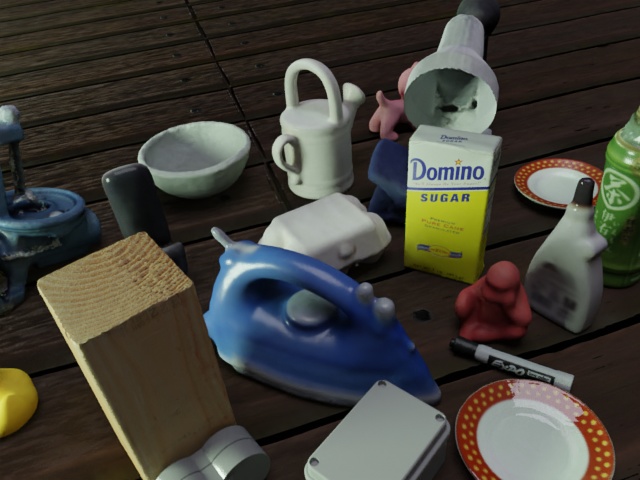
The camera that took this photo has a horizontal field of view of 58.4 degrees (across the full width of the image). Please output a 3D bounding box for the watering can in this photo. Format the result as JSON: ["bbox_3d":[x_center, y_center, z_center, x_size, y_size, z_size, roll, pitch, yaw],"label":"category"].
[{"bbox_3d":[-0.003,-0.169,0.823,0.100,0.194,0.173,9,41,19],"label":"watering can"}]

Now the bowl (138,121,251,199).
[{"bbox_3d":[-0.184,-0.111,0.870,0.167,0.075,0.167,-3,38,3],"label":"bowl"}]

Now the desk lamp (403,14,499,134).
[{"bbox_3d":[0.191,-0.193,0.814,0.117,0.214,0.203,7,40,16],"label":"desk lamp"}]

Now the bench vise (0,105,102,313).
[{"bbox_3d":[-0.371,-0.032,0.675,0.121,0.220,0.207,9,40,18],"label":"bench vise"}]

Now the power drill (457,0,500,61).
[{"bbox_3d":[0.262,-0.313,0.961,0.075,0.209,0.230,5,39,13],"label":"power drill"}]

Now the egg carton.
[{"bbox_3d":[0.006,0.003,0.706,0.150,0.069,0.107,-24,42,-22],"label":"egg carton"}]

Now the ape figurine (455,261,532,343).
[{"bbox_3d":[0.183,0.061,0.592,0.076,0.092,0.077,-33,46,-30],"label":"ape figurine"}]

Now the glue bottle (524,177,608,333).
[{"bbox_3d":[0.254,0.012,0.578,0.037,0.173,0.077,-29,43,-26],"label":"glue bottle"}]

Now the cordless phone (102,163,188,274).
[{"bbox_3d":[-0.232,0.003,0.641,0.148,0.185,0.094,-21,41,-18],"label":"cordless phone"}]

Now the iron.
[{"bbox_3d":[-0.002,0.070,0.563,0.257,0.142,0.119,15,43,24],"label":"iron"}]

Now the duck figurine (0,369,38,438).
[{"bbox_3d":[-0.333,0.140,0.560,0.104,0.086,0.078,17,43,26],"label":"duck figurine"}]

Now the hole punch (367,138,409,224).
[{"bbox_3d":[0.118,-0.082,0.781,0.101,0.091,0.109,5,39,14],"label":"hole punch"}]

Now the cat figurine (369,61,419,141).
[{"bbox_3d":[0.144,-0.242,0.959,0.128,0.118,0.067,-23,41,-21],"label":"cat figurine"}]
